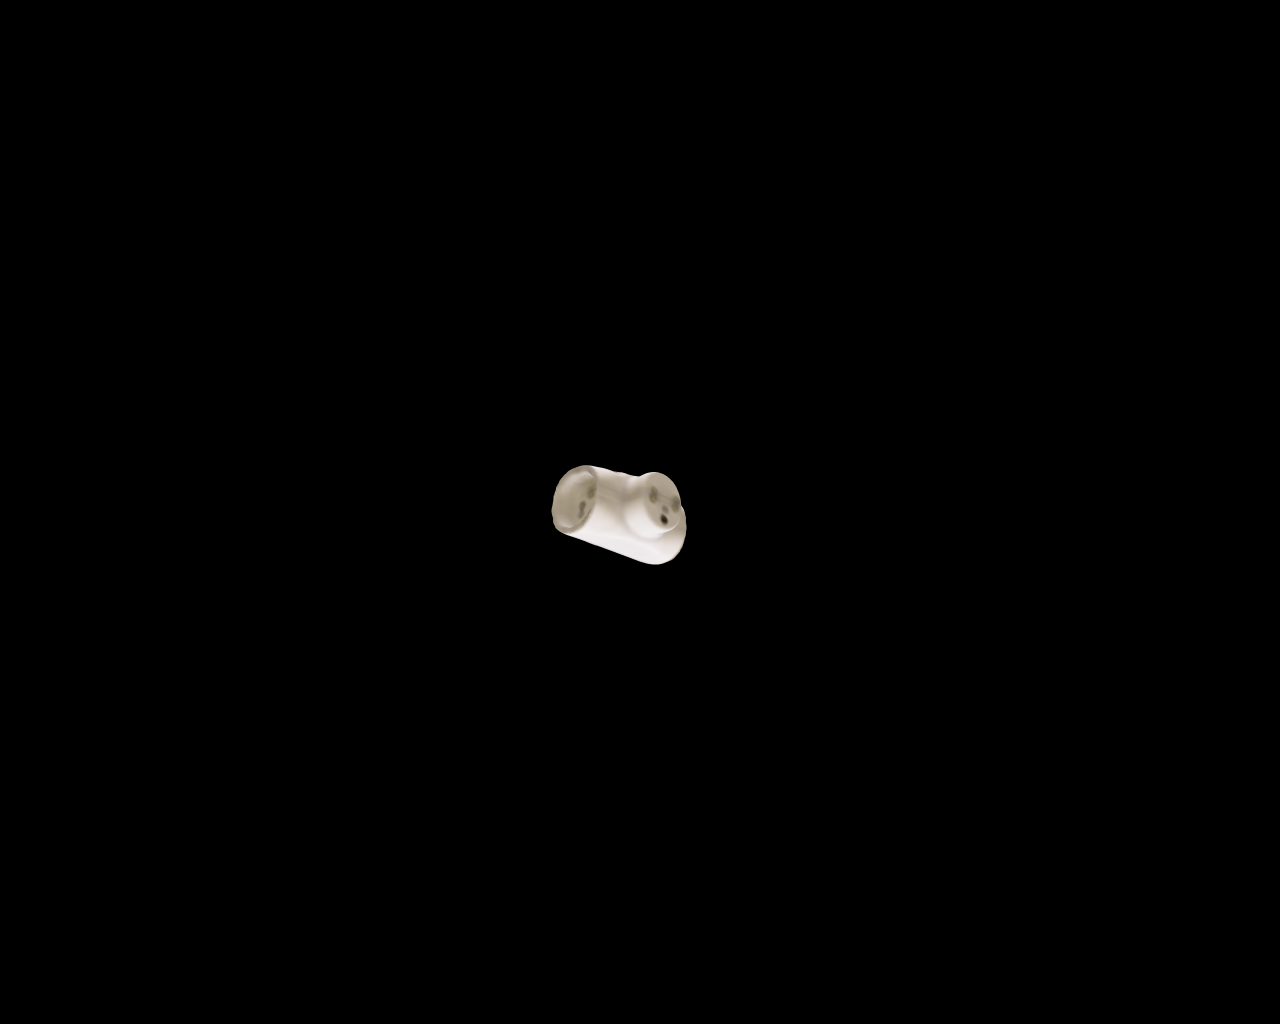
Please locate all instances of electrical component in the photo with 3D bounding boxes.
[{"bbox_3d":[0.001,-0.003,0.650,0.079,0.044,0.077,-21,-31,40],"label":"electrical component"}]
